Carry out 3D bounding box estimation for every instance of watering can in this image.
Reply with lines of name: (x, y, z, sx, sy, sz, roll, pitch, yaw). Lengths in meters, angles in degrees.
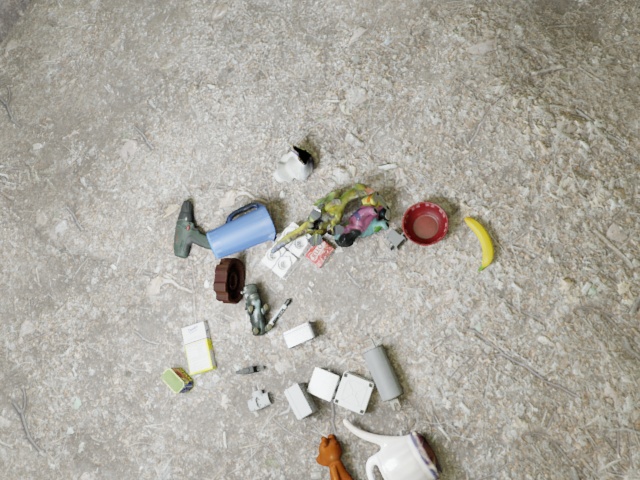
watering can: (0.237, 0.682, 1.627, 0.224, 0.103, 0.352, -33, 71, 2)

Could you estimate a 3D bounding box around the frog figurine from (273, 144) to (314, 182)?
frog figurine: (-0.101, -0.276, 1.989, 0.138, 0.124, 0.156, 45, 126, 11)

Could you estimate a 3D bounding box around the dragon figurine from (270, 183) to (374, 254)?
dragon figurine: (0.006, -0.093, 1.854, 0.407, 0.247, 0.121, -25, 109, 17)
